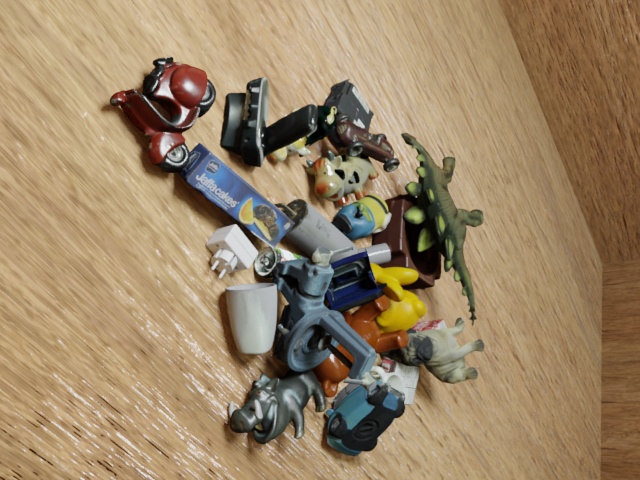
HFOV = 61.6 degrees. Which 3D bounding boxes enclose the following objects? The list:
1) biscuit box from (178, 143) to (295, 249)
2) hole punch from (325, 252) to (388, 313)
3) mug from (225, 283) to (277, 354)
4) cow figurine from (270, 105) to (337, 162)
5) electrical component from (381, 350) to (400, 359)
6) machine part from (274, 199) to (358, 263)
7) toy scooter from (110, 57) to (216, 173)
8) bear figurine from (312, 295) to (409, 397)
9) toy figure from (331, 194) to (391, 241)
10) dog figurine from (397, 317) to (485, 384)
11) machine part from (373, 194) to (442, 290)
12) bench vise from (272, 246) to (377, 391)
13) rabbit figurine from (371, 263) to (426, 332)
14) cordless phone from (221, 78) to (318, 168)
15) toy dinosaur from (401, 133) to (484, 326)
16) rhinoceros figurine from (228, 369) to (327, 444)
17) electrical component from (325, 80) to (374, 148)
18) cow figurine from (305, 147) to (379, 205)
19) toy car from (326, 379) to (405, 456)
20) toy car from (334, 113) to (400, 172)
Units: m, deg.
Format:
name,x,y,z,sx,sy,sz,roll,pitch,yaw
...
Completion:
name,x,y,z,sx,sy,sz,roll,pitch,yaw
biscuit box,-0.133,-0.068,0.866,0.059,0.063,0.202,-49,128,2
hole punch,0.053,0.081,1.014,0.116,0.142,0.092,83,-17,-85
mug,-0.107,0.125,0.864,0.109,0.081,0.107,-1,89,-86
cow figurine,-0.029,-0.205,1.036,0.167,0.098,0.068,-57,130,-44
electrical component,0.172,0.225,1.212,0.102,0.045,0.078,-12,91,-53
machine part,-0.002,-0.003,1.026,0.243,0.079,0.079,42,49,-39
toy scooter,-0.233,-0.201,0.791,0.135,0.075,0.184,36,58,-39
bear figurine,0.063,0.199,1.016,0.196,0.132,0.120,-24,85,-58
toy figure,0.089,-0.049,1.158,0.180,0.082,0.089,-16,94,-51
dog figurine,0.242,0.262,1.186,0.190,0.121,0.172,-5,113,-23
machine part,0.213,0.007,1.297,0.201,0.087,0.201,33,55,-45
bench vise,0.012,0.136,0.857,0.129,0.241,0.223,9,113,-48
rabbit figurine,0.129,0.115,1.126,0.173,0.162,0.122,48,55,-9
cordless phone,-0.075,-0.215,0.906,0.088,0.184,0.146,22,63,-43
toy dinosaur,0.291,-0.037,1.264,0.198,0.105,0.471,-31,95,-45
rhinoceros figurine,-0.066,0.264,0.869,0.190,0.073,0.112,-19,96,-53
electrical component,0.059,-0.274,1.203,0.114,0.058,0.134,48,46,-31
cow figurine,0.045,-0.142,1.124,0.127,0.086,0.195,61,36,-17
toy car,0.075,0.315,1.007,0.109,0.161,0.103,35,9,-32
toy car,0.105,-0.204,1.135,0.202,0.053,0.089,13,45,-48
